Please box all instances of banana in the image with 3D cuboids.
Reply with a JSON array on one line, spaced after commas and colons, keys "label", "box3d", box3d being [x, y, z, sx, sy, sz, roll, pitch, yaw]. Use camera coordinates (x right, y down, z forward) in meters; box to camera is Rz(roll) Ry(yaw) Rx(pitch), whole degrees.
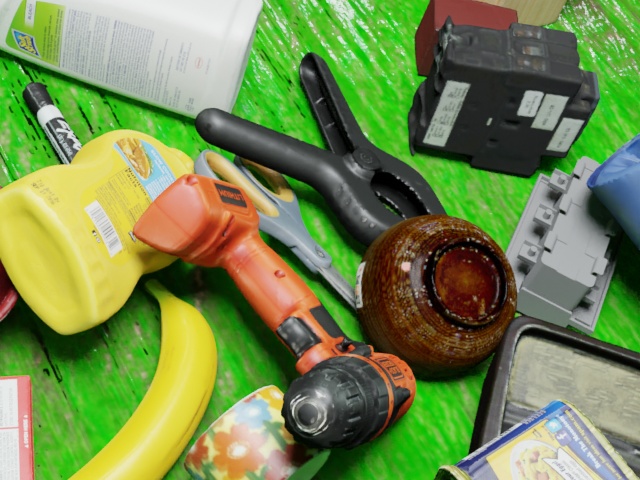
[{"label": "banana", "box3d": [-0.107, 0.108, 0.647, 0.070, 0.037, 0.197, 6, 47, 17]}]

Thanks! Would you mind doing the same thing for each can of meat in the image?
[{"label": "can of meat", "box3d": [0.125, 0.147, 0.576, 0.083, 0.057, 0.102, -29, 65, -17]}]

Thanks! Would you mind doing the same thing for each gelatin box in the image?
[{"label": "gelatin box", "box3d": [-0.210, 0.118, 0.611, 0.089, 0.030, 0.073, -1, 56, -17]}]

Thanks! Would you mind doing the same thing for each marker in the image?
[{"label": "marker", "box3d": [-0.183, -0.069, 0.767, 0.020, 0.020, 0.121, -22, 62, -29]}]

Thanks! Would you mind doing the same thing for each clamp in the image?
[{"label": "clamp", "box3d": [0.016, -0.048, 0.779, 0.210, 0.036, 0.164, 47, 40, 11]}]

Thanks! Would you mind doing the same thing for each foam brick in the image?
[{"label": "foam brick", "box3d": [0.125, -0.169, 0.908, 0.078, 0.053, 0.051, 10, 52, -8]}]

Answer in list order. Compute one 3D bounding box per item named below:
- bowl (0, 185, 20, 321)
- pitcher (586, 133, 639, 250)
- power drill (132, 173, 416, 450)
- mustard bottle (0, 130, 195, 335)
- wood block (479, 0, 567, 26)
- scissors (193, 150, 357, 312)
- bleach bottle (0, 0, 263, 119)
[{"label": "bowl", "box3d": [-0.260, 0.021, 0.653, 0.162, 0.055, 0.162, 8, 52, -10]}, {"label": "pitcher", "box3d": [0.307, 0.014, 0.743, 0.149, 0.145, 0.243, -38, 94, -28]}, {"label": "power drill", "box3d": [-0.026, 0.045, 0.633, 0.057, 0.184, 0.188, -44, 76, 7]}, {"label": "mustard bottle", "box3d": [-0.129, -0.020, 0.694, 0.096, 0.058, 0.191, 62, 27, -11]}, {"label": "wood block", "box3d": [0.186, -0.285, 0.914, 0.090, 0.206, 0.091, -16, 61, -26]}, {"label": "scissors", "box3d": [-0.005, 0.001, 0.761, 0.201, 0.016, 0.096, 40, 24, -7]}, {"label": "bleach bottle", "box3d": [-0.175, -0.167, 0.789, 0.250, 0.103, 0.068, 18, 42, -3]}]
